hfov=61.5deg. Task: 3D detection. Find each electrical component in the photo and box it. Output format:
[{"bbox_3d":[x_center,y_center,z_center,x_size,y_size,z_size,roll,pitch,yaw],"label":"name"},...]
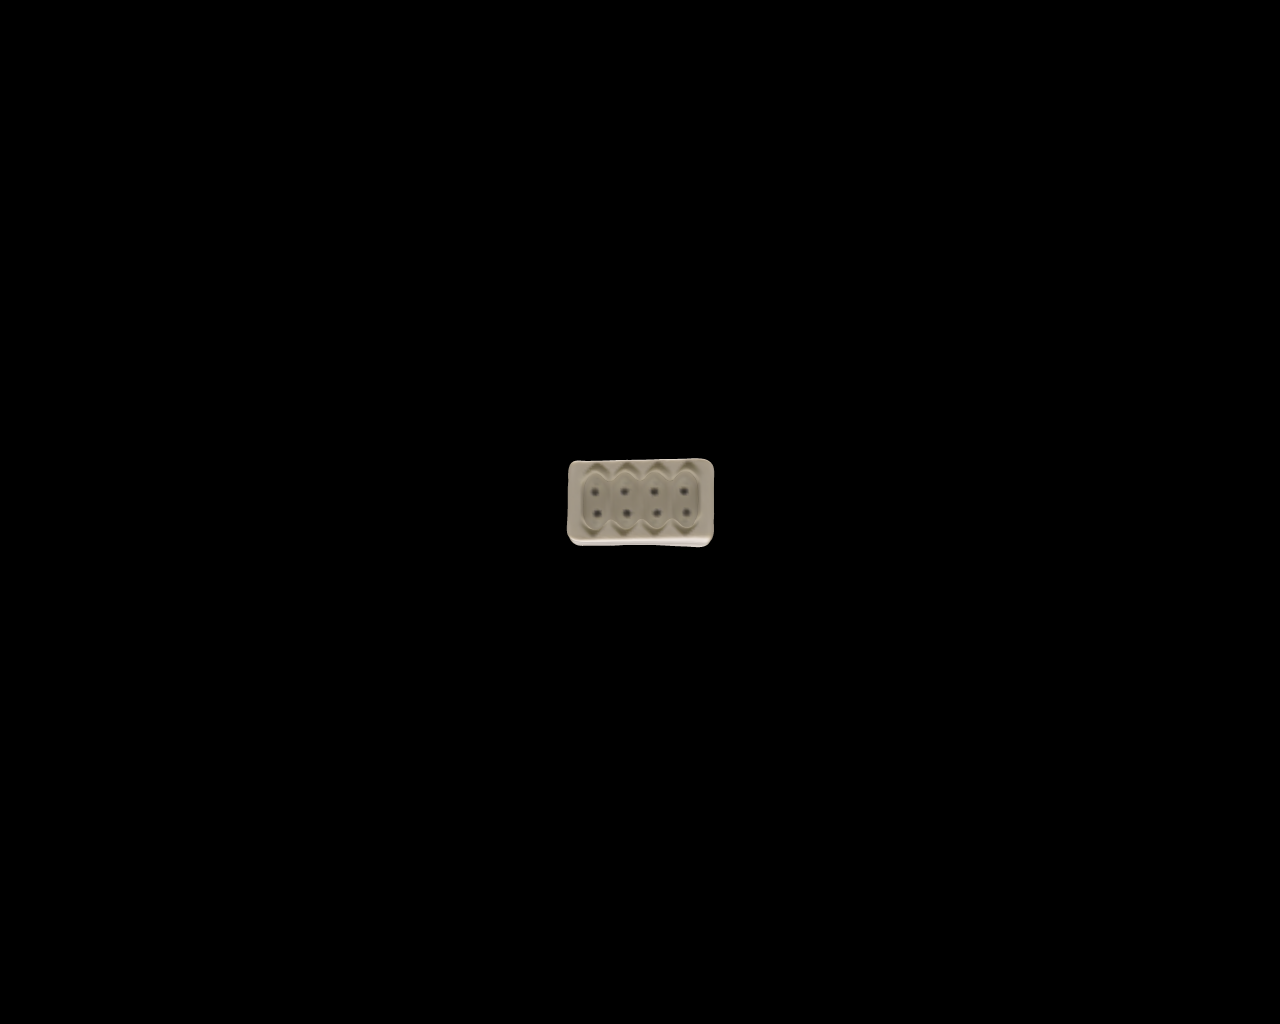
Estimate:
[{"bbox_3d":[0.001,-0.003,0.650,0.083,0.047,0.075,0,-7,0],"label":"electrical component"}]
